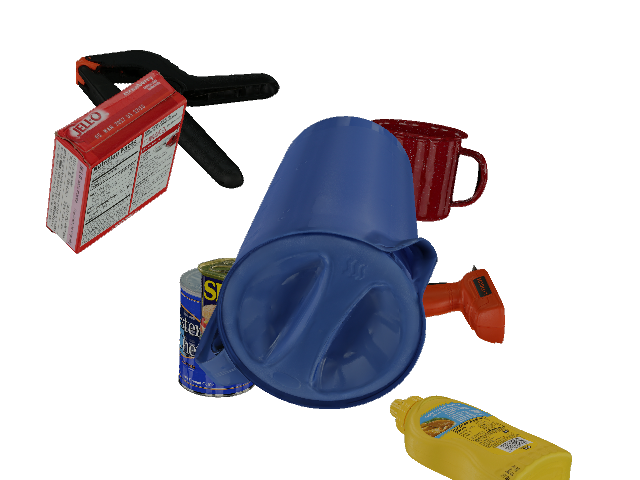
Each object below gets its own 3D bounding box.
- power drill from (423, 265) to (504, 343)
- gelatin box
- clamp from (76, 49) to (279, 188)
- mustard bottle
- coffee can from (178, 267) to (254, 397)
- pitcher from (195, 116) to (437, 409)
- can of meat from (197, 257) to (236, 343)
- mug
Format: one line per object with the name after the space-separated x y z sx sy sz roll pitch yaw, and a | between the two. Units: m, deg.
0.109 0.086 1.205 0.187 0.057 0.184 -3 27 -3 | power drill
-0.115 -0.043 0.593 0.073 0.030 0.089 -41 -14 -34 | gelatin box
-0.120 -0.123 0.908 0.171 0.120 0.039 28 -39 0 | clamp
0.138 0.195 1.027 0.096 0.058 0.192 -15 24 -38 | mustard bottle
-0.130 0.115 1.367 0.103 0.140 0.103 3 19 -1 | coffee can
0.002 0.005 0.775 0.149 0.145 0.242 9 28 1 | pitcher
-0.067 0.068 1.003 0.102 0.084 0.057 12 17 34 | can of meat
0.098 -0.064 1.002 0.117 0.081 0.093 10 15 13 | mug
